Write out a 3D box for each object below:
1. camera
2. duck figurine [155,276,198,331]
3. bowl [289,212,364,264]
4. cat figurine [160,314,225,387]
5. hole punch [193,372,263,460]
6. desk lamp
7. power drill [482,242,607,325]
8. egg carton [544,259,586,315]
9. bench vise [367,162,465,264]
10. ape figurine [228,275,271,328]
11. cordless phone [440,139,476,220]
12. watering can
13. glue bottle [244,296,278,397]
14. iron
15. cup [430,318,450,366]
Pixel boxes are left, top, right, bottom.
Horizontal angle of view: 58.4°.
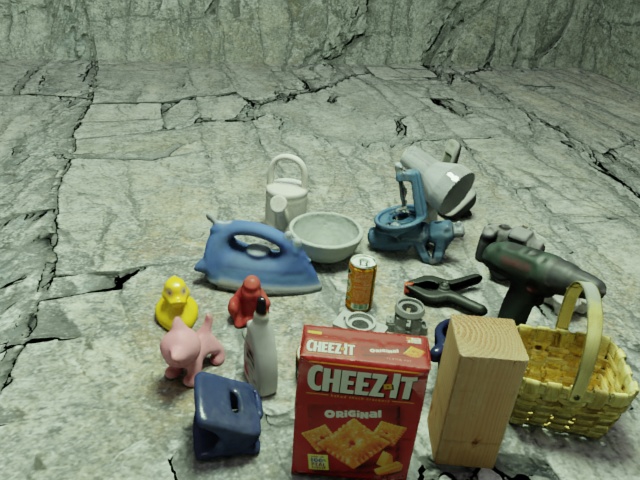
[{"bbox_3d":[0.415,0.023,1.283,0.142,0.101,0.137,23,35,29],"label":"camera"},{"bbox_3d":[-0.264,0.106,1.050,0.078,0.086,0.104,-6,32,-19],"label":"duck figurine"},{"bbox_3d":[0.012,0.005,1.279,0.167,0.075,0.167,4,30,-2],"label":"bowl"},{"bbox_3d":[-0.209,0.168,0.918,0.067,0.118,0.128,17,32,21],"label":"cat figurine"},{"bbox_3d":[-0.132,0.245,0.823,0.101,0.091,0.108,-3,31,-13],"label":"hole punch"},{"bbox_3d":[0.252,-0.107,1.370,0.118,0.214,0.202,-23,40,-39],"label":"desk lamp"},{"bbox_3d":[0.379,0.109,1.020,0.076,0.208,0.228,-16,36,-31],"label":"power drill"},{"bbox_3d":[0.504,0.096,1.201,0.107,0.069,0.150,-7,32,-20],"label":"egg carton"},{"bbox_3d":[0.220,-0.066,1.288,0.207,0.220,0.121,2,30,-5],"label":"bench vise"},{"bbox_3d":[-0.129,0.107,1.061,0.077,0.092,0.076,8,30,5],"label":"ape figurine"},{"bbox_3d":[0.352,-0.160,1.506,0.094,0.185,0.147,-10,33,-24],"label":"cordless phone"},{"bbox_3d":[-0.076,-0.104,1.335,0.101,0.194,0.172,-2,31,-13],"label":"watering can"},{"bbox_3d":[-0.093,0.159,0.895,0.037,0.173,0.078,-13,34,-28],"label":"glue bottle"},{"bbox_3d":[-0.118,0.024,1.158,0.258,0.141,0.118,8,30,5],"label":"iron"},{"bbox_3d":[0.222,0.197,0.957,0.118,0.095,0.091,-18,37,-34],"label":"cup"}]
